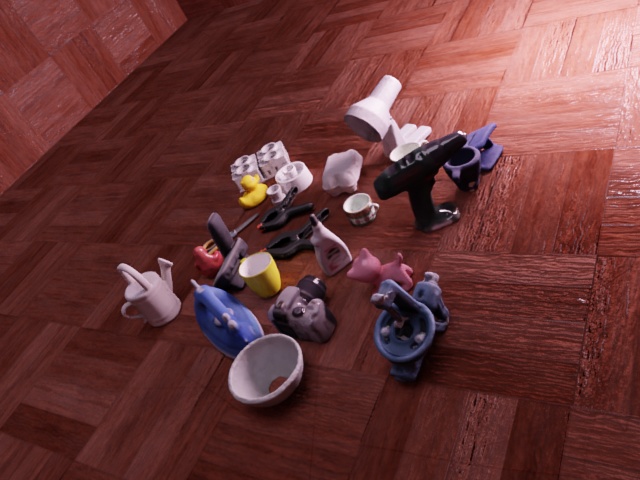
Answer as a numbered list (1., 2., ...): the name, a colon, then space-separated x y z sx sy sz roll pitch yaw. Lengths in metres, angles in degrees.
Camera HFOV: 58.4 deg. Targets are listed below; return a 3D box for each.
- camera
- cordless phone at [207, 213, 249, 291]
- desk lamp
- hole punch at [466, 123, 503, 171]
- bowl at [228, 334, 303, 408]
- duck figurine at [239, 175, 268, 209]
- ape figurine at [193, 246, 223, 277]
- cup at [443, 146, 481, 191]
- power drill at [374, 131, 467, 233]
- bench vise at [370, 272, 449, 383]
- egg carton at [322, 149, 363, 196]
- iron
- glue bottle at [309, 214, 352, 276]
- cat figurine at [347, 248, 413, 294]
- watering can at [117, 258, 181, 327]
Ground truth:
1. camera: -0.032 0.142 1.274 0.142 0.101 0.137 5 49 37
2. cordless phone: -0.257 0.033 1.477 0.094 0.185 0.147 -9 42 25
3. desk lamp: 0.183 -0.329 1.584 0.203 0.214 0.117 -46 40 -20
4. hole punch: 0.392 -0.235 1.440 0.100 0.091 0.109 9 52 40
5. bowl: -0.101 0.281 1.179 0.167 0.075 0.167 -18 38 15
6. duck figurine: -0.214 -0.154 1.750 0.105 0.086 0.077 -45 40 -20
7. ape figurine: -0.314 0.053 1.570 0.077 0.092 0.076 -20 38 12
8. cup: 0.346 -0.156 1.376 0.091 0.095 0.118 -3 44 31
9. power drill: 0.248 -0.125 1.310 0.229 0.209 0.075 -23 38 9
10. bench vise: 0.154 0.129 1.067 0.121 0.220 0.207 -9 41 25
11. egg carton: 0.066 -0.192 1.623 0.107 0.070 0.150 -11 41 23
12. iron: -0.215 0.182 1.314 0.119 0.142 0.257 -41 38 -15
13. glue bottle: 0.012 0.005 1.343 0.078 0.174 0.037 -39 38 -12
14. cat figurine: 0.127 0.064 1.246 0.127 0.118 0.067 -17 39 16
15. watering can: -0.452 0.124 1.493 0.100 0.195 0.173 -6 43 28
